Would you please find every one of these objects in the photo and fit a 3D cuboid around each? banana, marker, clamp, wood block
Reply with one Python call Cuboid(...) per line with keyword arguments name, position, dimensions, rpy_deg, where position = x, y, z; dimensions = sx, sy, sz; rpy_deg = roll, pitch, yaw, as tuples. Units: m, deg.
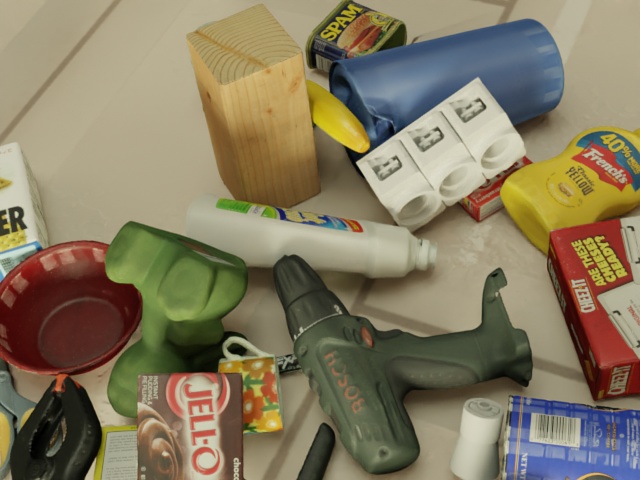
Cuboid(name="banana", position=(0.003, -0.140, 1.147), dimensions=(0.037, 0.069, 0.198), rpy_deg=(-48, 22, 1))
Cuboid(name="marker", position=(-0.029, 0.119, 1.033), dimensions=(0.121, 0.020, 0.020), rpy_deg=(-11, 51, -2))
Cuboid(name="clamp", position=(-0.024, 0.236, 0.927), dimensions=(0.120, 0.039, 0.171), rpy_deg=(-22, 54, -4))
Cuboid(name="clamp", position=(-0.231, 0.213, 0.935), dimensions=(0.165, 0.036, 0.210), rpy_deg=(-11, 50, 28))
Cuboid(name="wood block", position=(-0.066, -0.127, 1.117), dimensions=(0.090, 0.206, 0.091), rpy_deg=(-25, 53, -13))

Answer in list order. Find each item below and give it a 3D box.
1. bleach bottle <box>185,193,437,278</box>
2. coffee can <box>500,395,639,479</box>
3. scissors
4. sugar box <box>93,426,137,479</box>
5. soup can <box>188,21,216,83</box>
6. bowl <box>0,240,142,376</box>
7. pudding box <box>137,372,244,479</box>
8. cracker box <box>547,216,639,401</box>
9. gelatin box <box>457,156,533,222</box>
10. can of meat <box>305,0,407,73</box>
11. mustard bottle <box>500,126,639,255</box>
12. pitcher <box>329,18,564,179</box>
Cuboid(name="bleach bottle", position=(-0.007, 0.001, 1.090), dimensions=(0.251, 0.068, 0.102), rpy_deg=(6, 11, 4))
Cuboid(name="coffee can", position=(0.224, 0.188, 0.891), dimensions=(0.140, 0.103, 0.102), rpy_deg=(5, 52, 12))
Cuboid(name="scissors", position=(-0.293, 0.144, 1.049), dimensions=(0.096, 0.016, 0.201), rpy_deg=(-4, 51, 2))
Cuboid(name="sugar box", position=(-0.153, 0.248, 0.928), dimensions=(0.093, 0.048, 0.176), rpy_deg=(-2, 54, 4))
Cuboid(name="soup can", position=(-0.113, -0.196, 1.246), dimensions=(0.068, 0.102, 0.068), rpy_deg=(-4, 50, 4))
Cuboid(name="bowl", position=(-0.247, 0.079, 1.070), dimensions=(0.162, 0.055, 0.162), rpy_deg=(-4, 51, 4))
Cuboid(name="pudding box", position=(-0.110, 0.170, 0.913), dimensions=(0.090, 0.039, 0.113), rpy_deg=(0, 75, -6))
Cuboid(name="cracker box", position=(0.340, 0.053, 1.007), dimensions=(0.213, 0.072, 0.164), rpy_deg=(-10, 50, 0))
Cuboid(name="gelatin box", position=(0.182, -0.069, 1.152), dimensions=(0.089, 0.030, 0.073), rpy_deg=(-30, 54, -16))
Cuboid(name="can of meat", position=(0.045, -0.237, 1.289), dimensions=(0.084, 0.057, 0.102), rpy_deg=(27, 59, 23))
Cuboid(name="mustard bottle", position=(0.289, -0.066, 1.115), dimensions=(0.191, 0.058, 0.096), rpy_deg=(-30, 70, -18))
Cuboid(name="pitcher", position=(0.136, -0.166, 1.185), dimensions=(0.242, 0.145, 0.149), rpy_deg=(-18, 63, -12))
